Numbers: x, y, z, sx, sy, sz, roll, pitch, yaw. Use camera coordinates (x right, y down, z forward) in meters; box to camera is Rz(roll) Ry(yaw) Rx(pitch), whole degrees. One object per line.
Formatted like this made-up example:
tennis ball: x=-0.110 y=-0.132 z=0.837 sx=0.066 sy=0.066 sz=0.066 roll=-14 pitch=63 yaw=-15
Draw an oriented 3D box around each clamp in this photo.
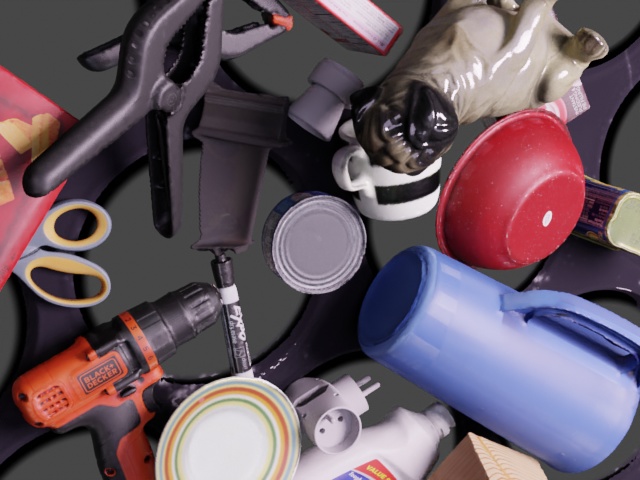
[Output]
clamp: x=-0.103 y=-0.192 z=0.824 sx=0.171 sy=0.039 sz=0.120 roll=-6 pitch=115 yaw=-26
clamp: x=-0.119 y=-0.102 z=0.796 sx=0.210 sy=0.036 sz=0.164 roll=-63 pitch=150 yaw=-4

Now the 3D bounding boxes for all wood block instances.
wood block: x=0.116 y=0.286 z=0.958 sx=0.090 sy=0.091 sz=0.206 roll=26 pitch=113 yaw=-27

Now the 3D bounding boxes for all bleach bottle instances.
bleach bottle: x=0.012 y=0.220 z=0.956 sx=0.250 sy=0.068 sz=0.102 roll=-33 pitch=112 yaw=-15

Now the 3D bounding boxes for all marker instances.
marker: x=-0.075 y=0.069 z=0.908 sx=0.020 sy=0.020 sz=0.121 roll=-15 pitch=107 yaw=-19

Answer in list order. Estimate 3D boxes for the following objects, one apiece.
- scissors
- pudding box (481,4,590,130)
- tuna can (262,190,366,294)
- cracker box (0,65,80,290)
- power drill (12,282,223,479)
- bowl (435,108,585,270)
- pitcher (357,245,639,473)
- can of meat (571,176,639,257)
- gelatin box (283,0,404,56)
scissors: x=-0.248 y=-0.008 z=0.822 sx=0.201 sy=0.016 sz=0.096 roll=24 pitch=91 yaw=-25
pudding box: x=0.180 y=-0.144 z=0.951 sx=0.090 sy=0.039 sz=0.113 roll=-33 pitch=113 yaw=-12
tuna can: x=-0.006 y=0.001 z=0.912 sx=0.086 sy=0.034 sz=0.086 roll=-5 pitch=104 yaw=-21
cracker box: x=-0.290 y=-0.066 z=0.745 sx=0.213 sy=0.072 sz=0.164 roll=35 pitch=75 yaw=-25
power drill: x=-0.135 y=0.146 z=0.883 sx=0.184 sy=0.057 sz=0.187 roll=-29 pitch=110 yaw=-15
bowl: x=0.180 y=-0.031 z=0.937 sx=0.161 sy=0.055 sz=0.162 roll=-22 pitch=132 yaw=-27
pitcher: x=0.163 y=0.097 z=0.948 sx=0.242 sy=0.145 sz=0.149 roll=29 pitch=90 yaw=-22
can of meat: x=0.285 y=-0.018 z=0.998 sx=0.102 sy=0.084 sz=0.057 roll=19 pitch=95 yaw=-25
gelatin box: x=0.015 y=-0.185 z=0.855 sx=0.089 sy=0.073 sz=0.030 roll=33 pitch=88 yaw=-25
